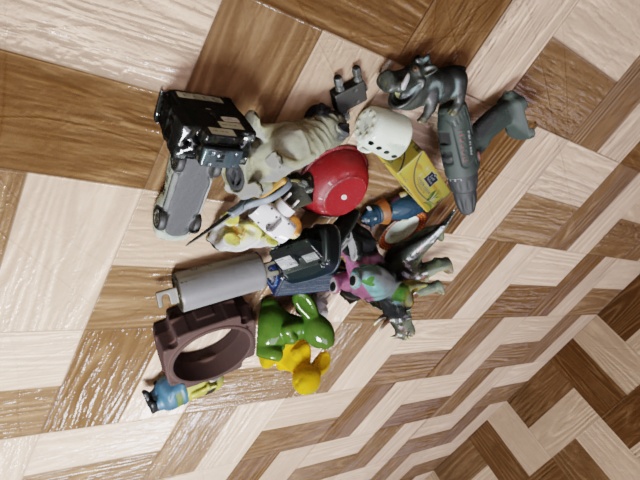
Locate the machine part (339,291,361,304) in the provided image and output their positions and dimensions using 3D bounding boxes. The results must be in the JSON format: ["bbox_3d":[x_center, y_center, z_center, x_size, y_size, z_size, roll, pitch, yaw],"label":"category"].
[{"bbox_3d":[0.084,0.103,1.281,0.039,0.084,0.138,-51,164,-34],"label":"machine part"}]

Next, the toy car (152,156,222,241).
[{"bbox_3d":[-0.215,-0.081,0.859,0.073,0.056,0.201,5,127,-32],"label":"toy car"}]

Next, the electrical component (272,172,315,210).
[{"bbox_3d":[-0.054,-0.084,0.963,0.102,0.045,0.078,-15,129,16],"label":"electrical component"}]

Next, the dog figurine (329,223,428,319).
[{"bbox_3d":[0.128,0.069,1.162,0.219,0.191,0.108,14,154,-35],"label":"dog figurine"}]

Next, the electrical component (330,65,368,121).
[{"bbox_3d":[0.051,-0.245,0.906,0.063,0.021,0.093,-29,142,-9],"label":"electrical component"}]

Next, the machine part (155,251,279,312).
[{"bbox_3d":[-0.192,0.078,1.032,0.243,0.079,0.079,-14,138,-24],"label":"machine part"}]

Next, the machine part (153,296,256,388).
[{"bbox_3d":[-0.240,0.214,1.138,0.201,0.087,0.201,-17,141,-23],"label":"machine part"}]

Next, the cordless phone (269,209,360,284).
[{"bbox_3d":[-0.002,-0.003,1.081,0.147,0.184,0.088,-19,112,40],"label":"cordless phone"}]

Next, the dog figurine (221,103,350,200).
[{"bbox_3d":[-0.055,-0.143,0.889,0.172,0.121,0.190,-23,178,44],"label":"dog figurine"}]

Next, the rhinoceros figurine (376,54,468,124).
[{"bbox_3d":[0.183,-0.267,0.939,0.190,0.073,0.112,-11,138,-29],"label":"rhinoceros figurine"}]

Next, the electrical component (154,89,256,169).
[{"bbox_3d":[-0.159,-0.152,0.755,0.115,0.134,0.058,-1,131,-34],"label":"electrical component"}]

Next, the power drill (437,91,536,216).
[{"bbox_3d":[0.330,-0.190,1.083,0.207,0.086,0.231,-30,113,-12],"label":"power drill"}]

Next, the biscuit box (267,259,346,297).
[{"bbox_3d":[-0.019,0.074,1.172,0.202,0.059,0.062,-1,133,-37],"label":"biscuit box"}]

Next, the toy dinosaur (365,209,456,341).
[{"bbox_3d":[0.203,0.077,1.281,0.192,0.131,0.404,-17,138,-13],"label":"toy dinosaur"}]

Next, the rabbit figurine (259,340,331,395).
[{"bbox_3d":[-0.052,0.307,1.311,0.162,0.173,0.122,24,110,-44],"label":"rabbit figurine"}]

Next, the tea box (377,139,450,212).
[{"bbox_3d":[0.182,-0.138,1.062,0.068,0.098,0.169,-41,141,7],"label":"tea box"}]

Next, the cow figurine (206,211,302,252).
[{"bbox_3d":[-0.120,-0.011,0.989,0.167,0.068,0.098,-2,167,-34],"label":"cow figurine"}]

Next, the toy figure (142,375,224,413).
[{"bbox_3d":[-0.307,0.331,1.221,0.180,0.082,0.089,-22,164,-28],"label":"toy figure"}]

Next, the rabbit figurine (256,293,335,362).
[{"bbox_3d":[-0.050,0.191,1.207,0.170,0.159,0.121,5,173,1],"label":"rabbit figurine"}]

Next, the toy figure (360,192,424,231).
[{"bbox_3d":[0.152,-0.063,1.154,0.154,0.064,0.058,-15,177,-17],"label":"toy figure"}]
